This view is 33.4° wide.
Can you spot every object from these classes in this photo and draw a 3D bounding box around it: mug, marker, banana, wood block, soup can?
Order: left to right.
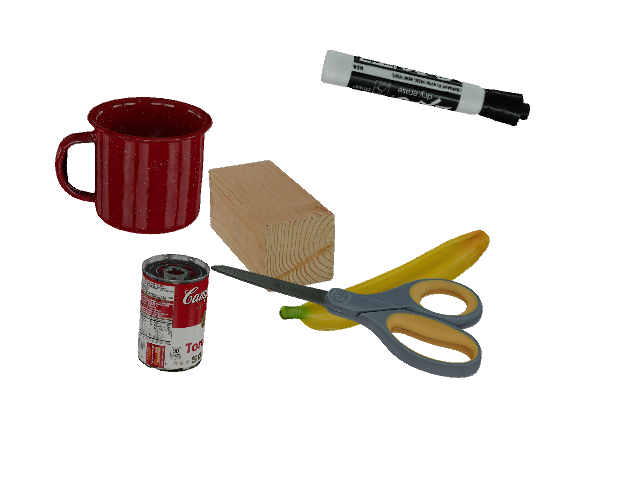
[{"bbox_3d":[-0.143,-0.056,0.816,0.117,0.081,0.093,-4,27,-19],"label":"mug"},{"bbox_3d":[-0.150,0.073,1.081,0.068,0.102,0.068,6,20,-2],"label":"soup can"},{"bbox_3d":[-0.065,-0.023,1.350,0.090,0.090,0.206,-10,26,-22],"label":"wood block"},{"bbox_3d":[0.064,0.043,0.965,0.198,0.037,0.069,-23,-12,9],"label":"banana"},{"bbox_3d":[0.061,-0.087,0.611,0.121,0.020,0.020,12,-1,-5],"label":"marker"}]

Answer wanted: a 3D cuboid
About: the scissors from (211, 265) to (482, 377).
[{"bbox_3d":[0.030,0.037,0.770,0.202,0.016,0.096,26,43,20],"label":"scissors"}]
